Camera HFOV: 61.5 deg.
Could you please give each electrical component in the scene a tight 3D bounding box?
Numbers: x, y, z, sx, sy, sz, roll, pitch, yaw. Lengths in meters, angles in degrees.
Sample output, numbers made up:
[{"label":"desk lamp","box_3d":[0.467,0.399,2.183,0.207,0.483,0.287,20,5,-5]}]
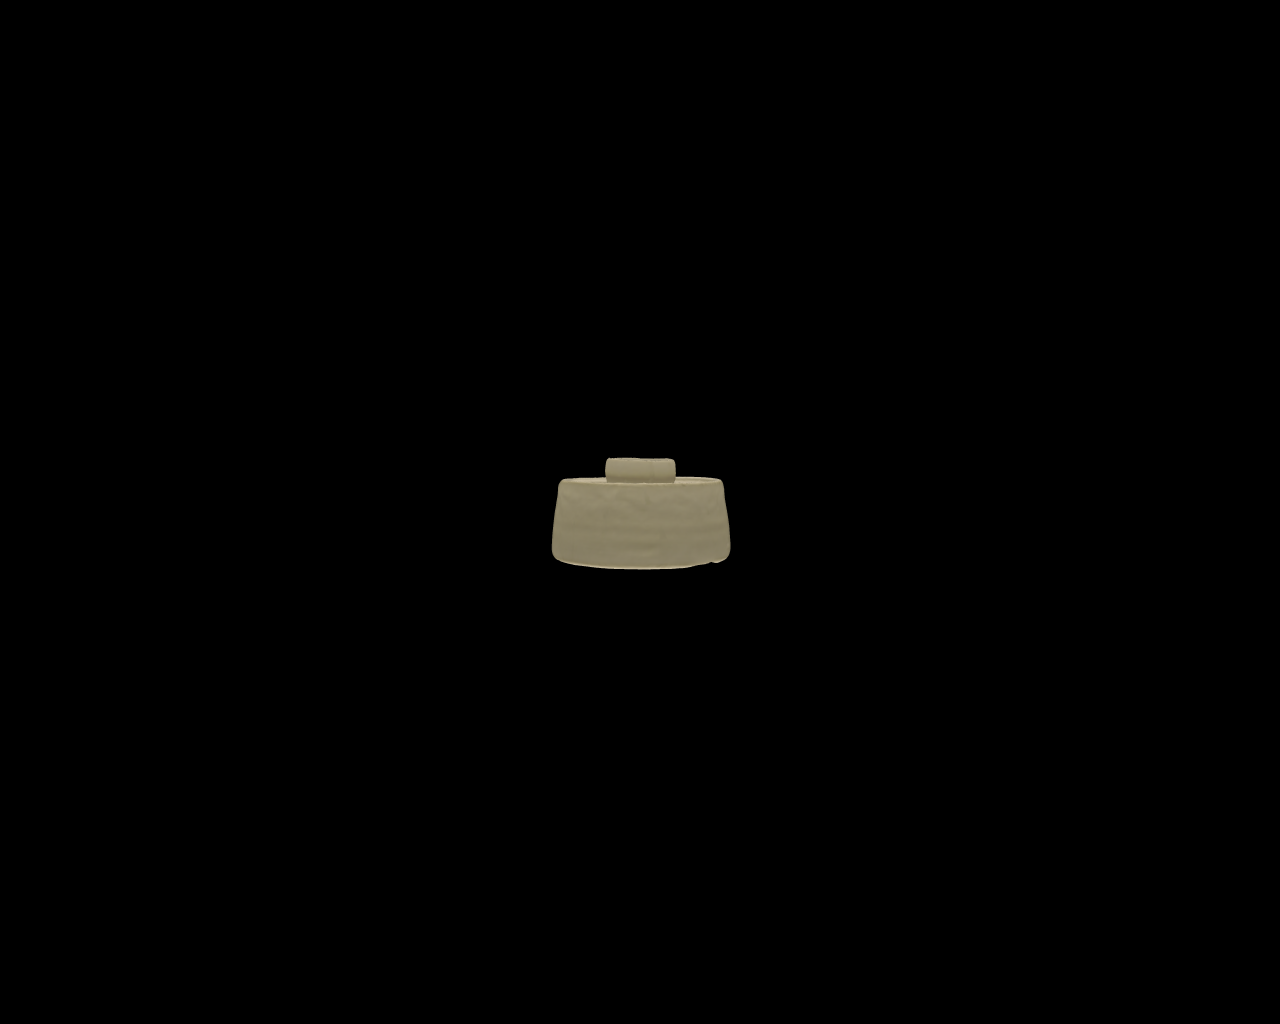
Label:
[{"label":"electrical component","box_3d":[0.001,-0.003,0.650,0.108,0.060,0.108,0,5,0]}]
